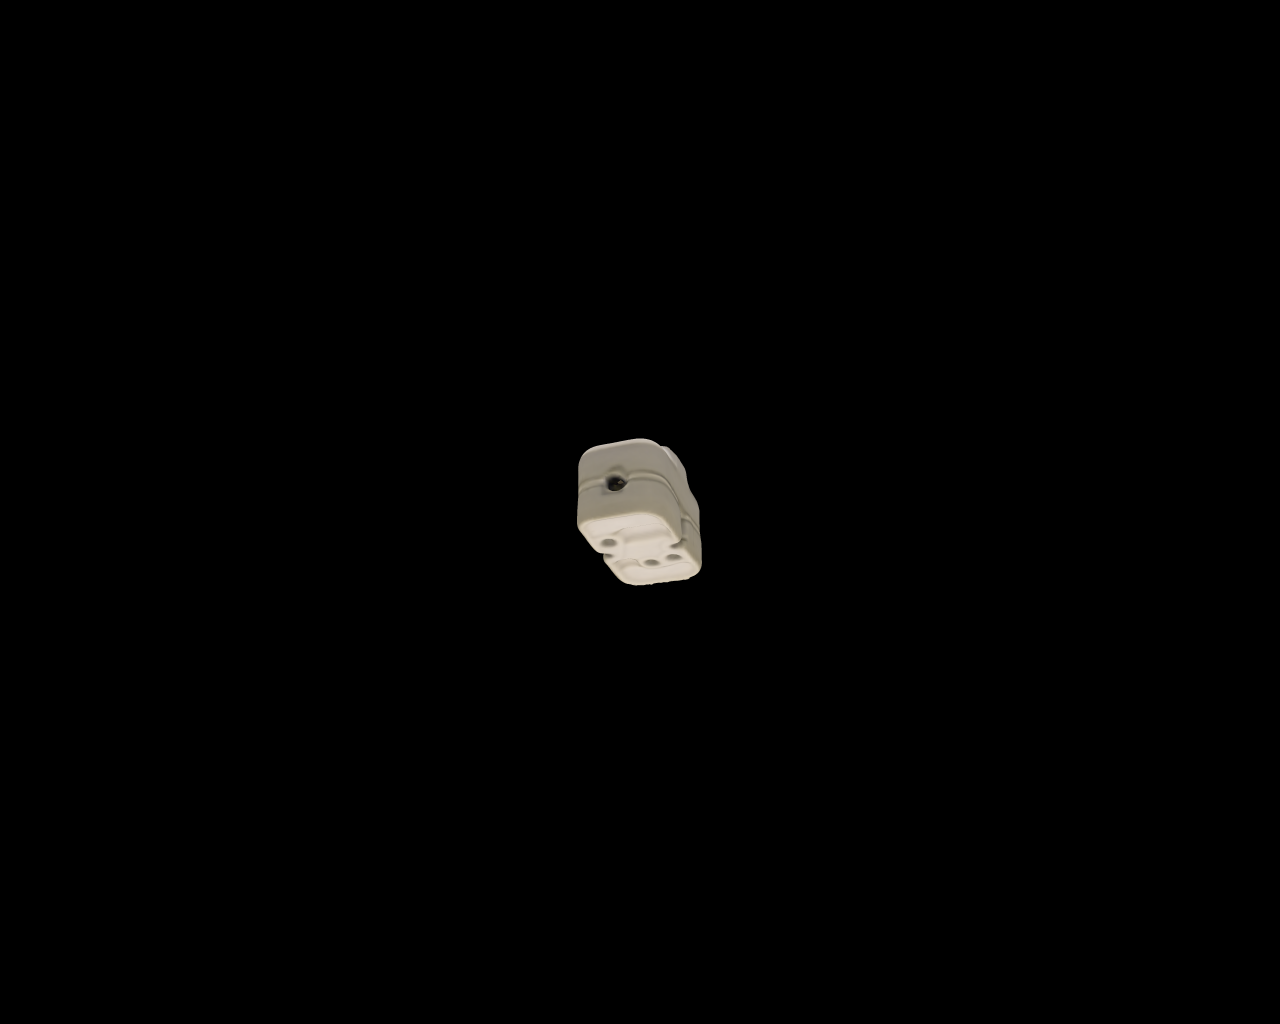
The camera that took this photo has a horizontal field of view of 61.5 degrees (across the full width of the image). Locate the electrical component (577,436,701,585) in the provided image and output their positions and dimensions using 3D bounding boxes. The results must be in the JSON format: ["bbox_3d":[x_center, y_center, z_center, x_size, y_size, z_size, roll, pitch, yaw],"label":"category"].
[{"bbox_3d":[0.001,-0.003,0.650,0.054,0.059,0.095,-9,-30,17],"label":"electrical component"}]
